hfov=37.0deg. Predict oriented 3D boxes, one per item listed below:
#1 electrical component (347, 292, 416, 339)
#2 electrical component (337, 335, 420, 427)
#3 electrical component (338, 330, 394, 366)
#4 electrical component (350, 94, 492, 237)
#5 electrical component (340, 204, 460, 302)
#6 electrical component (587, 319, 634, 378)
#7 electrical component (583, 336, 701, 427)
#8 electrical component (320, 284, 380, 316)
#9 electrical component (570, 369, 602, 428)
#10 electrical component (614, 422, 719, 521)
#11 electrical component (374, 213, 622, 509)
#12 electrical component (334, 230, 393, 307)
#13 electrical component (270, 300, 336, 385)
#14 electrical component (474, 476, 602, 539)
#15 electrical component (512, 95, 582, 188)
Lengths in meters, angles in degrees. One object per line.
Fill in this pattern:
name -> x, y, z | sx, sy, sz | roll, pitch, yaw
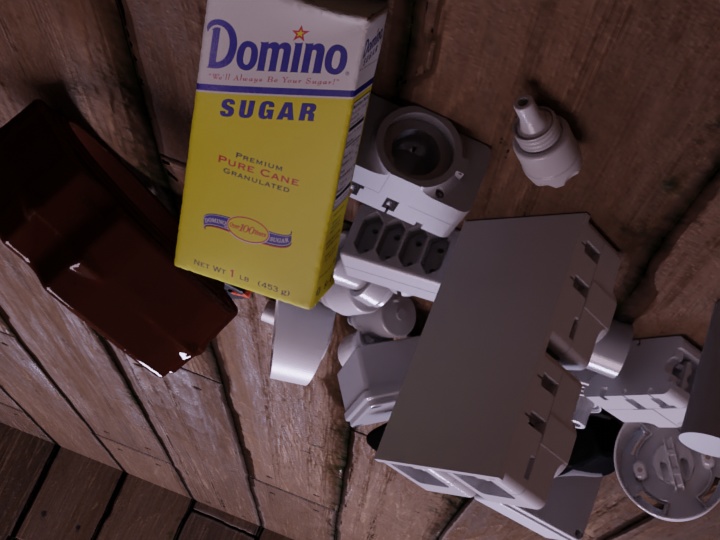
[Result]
electrical component -> 0.016, 0.042, 0.964 | 0.040, 0.040, 0.078 | 35, 156, -28
electrical component -> 0.043, 0.099, 0.990 | 0.109, 0.056, 0.108 | -9, 164, -14
electrical component -> 0.008, 0.073, 1.047 | 0.044, 0.044, 0.065 | 25, 154, -6
electrical component -> 0.031, -0.067, 0.678 | 0.089, 0.050, 0.055 | 24, 159, -4
electrical component -> 0.035, -0.004, 0.826 | 0.083, 0.047, 0.075 | 17, 158, 15
electrical component -> 0.165, 0.049, 0.830 | 0.081, 0.043, 0.043 | 21, 159, 4
electrical component -> 0.233, 0.089, 0.849 | 0.056, 0.050, 0.089 | 33, 156, -25
electrical component -> -0.011, 0.020, 0.938 | 0.040, 0.040, 0.078 | 34, 156, -27
electrical component -> 0.190, 0.102, 0.904 | 0.048, 0.062, 0.048 | 19, 158, 8
electrical component -> 0.274, 0.169, 0.940 | 0.099, 0.099, 0.064 | 14, 163, 22
electrical component -> 0.097, 0.059, 0.723 | 0.105, 0.186, 0.060 | -2, 148, 46
electrical component -> 0.000, 0.000, 0.874 | 0.055, 0.045, 0.045 | 31, 157, -21
electrical component -> -0.061, 0.056, 0.999 | 0.064, 0.099, 0.099 | 19, 159, -10
electrical component -> 0.186, 0.205, 1.090 | 0.109, 0.108, 0.056 | 32, 160, -22
electrical component -> 0.103, -0.075, 0.610 | 0.035, 0.035, 0.061 | 7, 151, 35
